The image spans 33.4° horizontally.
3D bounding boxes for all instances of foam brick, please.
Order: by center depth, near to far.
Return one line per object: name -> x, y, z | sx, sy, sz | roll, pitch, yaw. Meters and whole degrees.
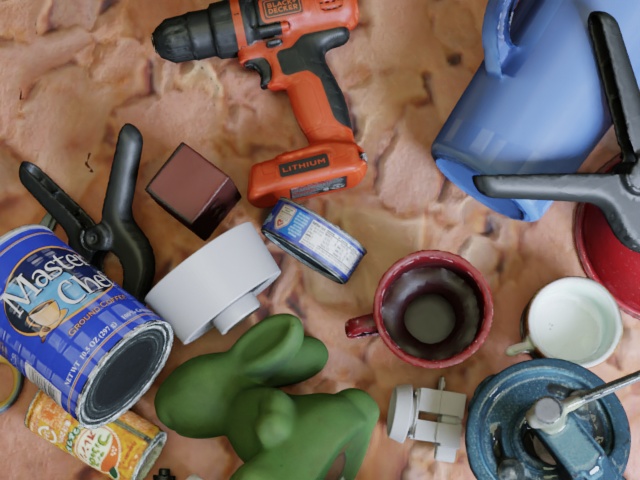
foam brick -> -0.106, -0.039, 0.899 | 0.051, 0.078, 0.053 | 37, 85, 9

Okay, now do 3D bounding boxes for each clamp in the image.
clamp -> 0.229, -0.046, 0.814 | 0.210, 0.036, 0.164 | 43, 89, -9
clamp -> -0.195, -0.006, 0.909 | 0.120, 0.039, 0.171 | -8, 90, 26

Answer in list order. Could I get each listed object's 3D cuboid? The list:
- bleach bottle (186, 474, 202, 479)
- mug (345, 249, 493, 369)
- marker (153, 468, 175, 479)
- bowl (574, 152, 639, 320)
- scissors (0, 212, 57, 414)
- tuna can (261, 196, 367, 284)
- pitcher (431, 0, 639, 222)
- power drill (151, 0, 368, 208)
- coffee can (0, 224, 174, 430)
bleach bottle -> -0.152, 0.303, 0.811 | 0.102, 0.068, 0.250 | 44, 76, 11
mug -> 0.078, 0.063, 0.864 | 0.117, 0.081, 0.093 | -14, 78, 1
marker -> -0.130, 0.249, 0.872 | 0.020, 0.020, 0.121 | 1, 79, 4
bowl -> 0.296, -0.011, 0.880 | 0.162, 0.055, 0.162 | -1, 78, 3
scissors -> -0.258, 0.065, 0.919 | 0.096, 0.016, 0.201 | 41, 80, 6
tuna can -> -0.006, 0.001, 0.880 | 0.086, 0.086, 0.033 | 32, 84, 9
pitcher -> 0.192, -0.145, 0.872 | 0.149, 0.145, 0.243 | 34, 86, 6
power drill -> -0.043, -0.127, 0.922 | 0.184, 0.057, 0.187 | -12, 78, 1
coffee can -> -0.202, 0.067, 0.846 | 0.140, 0.102, 0.103 | 35, 83, 19
